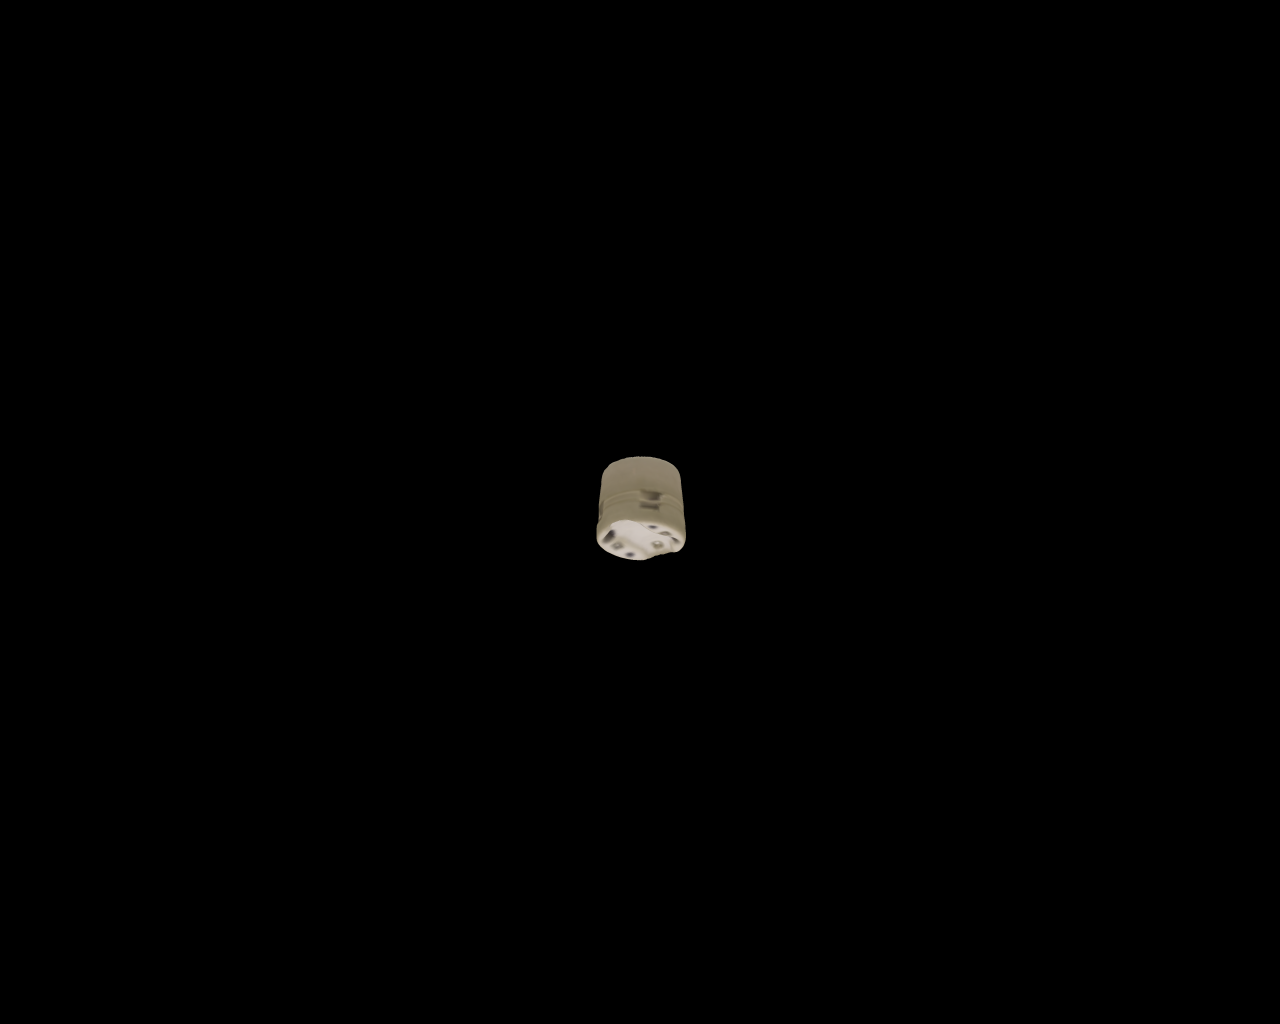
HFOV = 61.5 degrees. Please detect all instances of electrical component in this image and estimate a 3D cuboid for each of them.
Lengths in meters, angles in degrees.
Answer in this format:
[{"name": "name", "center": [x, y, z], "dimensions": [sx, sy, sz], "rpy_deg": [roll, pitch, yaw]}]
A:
[{"name": "electrical component", "center": [0.001, -0.003, 0.650], "dimensions": [0.055, 0.047, 0.055], "rpy_deg": [0, -28, 0]}]
